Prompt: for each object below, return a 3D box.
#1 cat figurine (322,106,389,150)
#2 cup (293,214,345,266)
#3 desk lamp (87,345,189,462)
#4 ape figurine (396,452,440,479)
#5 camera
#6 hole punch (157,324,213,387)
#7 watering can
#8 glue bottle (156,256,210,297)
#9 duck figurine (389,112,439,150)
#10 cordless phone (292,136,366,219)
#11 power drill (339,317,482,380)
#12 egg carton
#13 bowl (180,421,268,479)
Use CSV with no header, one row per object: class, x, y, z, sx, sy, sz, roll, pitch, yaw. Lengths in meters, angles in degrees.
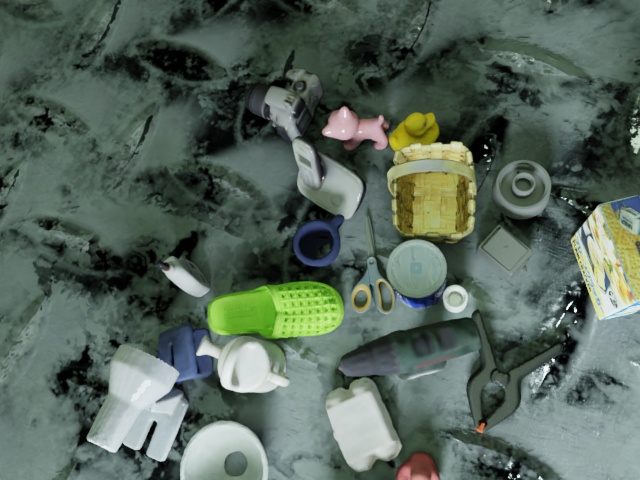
cat figurine,0.071,-0.231,1.155,0.127,0.118,0.067,-4,75,11
cup,0.010,0.004,1.119,0.091,0.095,0.118,41,87,19
desk lamp,-0.327,0.302,1.049,0.117,0.214,0.203,17,80,16
ape figurine,0.170,0.406,0.980,0.077,0.092,0.076,22,81,17
camera,-0.083,-0.303,1.216,0.136,0.101,0.143,24,82,17
hole punch,-0.273,0.226,1.122,0.101,0.091,0.108,-14,73,8
watering can,-0.141,0.225,1.040,0.172,0.194,0.101,-2,75,12
glue bottle,-0.275,0.064,1.122,0.037,0.173,0.078,-37,71,1
duck figurine,0.187,-0.221,1.145,0.104,0.086,0.077,-23,72,5
cordless phone,0.012,-0.125,1.104,0.147,0.185,0.094,30,84,18
power drill,0.157,0.193,0.977,0.229,0.209,0.075,-18,72,7
egg carton,0.075,0.332,1.032,0.107,0.069,0.150,-26,72,4
bowl,-0.166,0.419,1.057,0.167,0.075,0.167,-3,75,11
